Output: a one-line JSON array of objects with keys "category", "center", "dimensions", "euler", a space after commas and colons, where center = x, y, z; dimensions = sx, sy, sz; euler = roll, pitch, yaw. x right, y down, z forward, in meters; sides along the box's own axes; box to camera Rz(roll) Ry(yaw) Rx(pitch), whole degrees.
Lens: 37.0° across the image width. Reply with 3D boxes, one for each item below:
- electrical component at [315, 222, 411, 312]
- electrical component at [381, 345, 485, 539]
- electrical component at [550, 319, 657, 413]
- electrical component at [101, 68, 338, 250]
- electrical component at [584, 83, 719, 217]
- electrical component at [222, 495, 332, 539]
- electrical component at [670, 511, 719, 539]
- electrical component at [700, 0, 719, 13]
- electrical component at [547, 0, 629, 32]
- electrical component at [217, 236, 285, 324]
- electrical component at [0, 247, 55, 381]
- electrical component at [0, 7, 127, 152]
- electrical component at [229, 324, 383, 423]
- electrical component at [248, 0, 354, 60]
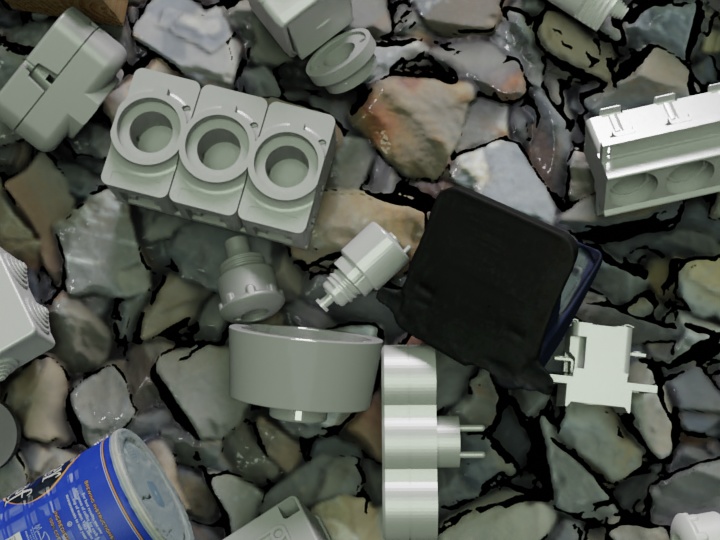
[{"category": "electrical component", "center": [0.000, 0.000, 0.787], "dimensions": [0.078, 0.040, 0.040], "euler": [-43, 85, -2]}, {"category": "electrical component", "center": [0.053, 0.122, 0.767], "dimensions": [0.074, 0.052, 0.138], "euler": [-1, 85, 1]}, {"category": "electrical component", "center": [0.170, 0.069, 0.775], "dimensions": [0.081, 0.042, 0.063], "euler": [6, 82, 1]}, {"category": "electrical component", "center": [-0.100, -0.081, 0.781], "dimensions": [0.150, 0.061, 0.089], "euler": [14, 79, 3]}, {"category": "electrical component", "center": [0.227, -0.088, 0.773], "dimensions": [0.121, 0.078, 0.063], "euler": [-12, 55, 1]}, {"category": "electrical component", "center": [-0.059, 0.231, 0.734], "dimensions": [0.109, 0.056, 0.108], "euler": [-33, 48, -2]}, {"category": "electrical component", "center": [0.255, 0.192, 0.761], "dimensions": [0.062, 0.048, 0.048], "euler": [-9, 84, -6]}, {"category": "electrical component", "center": [0.257, -0.241, 0.797], "dimensions": [0.089, 0.050, 0.055], "euler": [34, 87, 4]}, {"category": "electrical component", "center": [0.163, -0.212, 0.800], "dimensions": [0.081, 0.043, 0.043], "euler": [34, 86, 4]}, {"category": "electrical component", "center": [-0.084, 0.006, 0.788], "dimensions": [0.048, 0.048, 0.062], "euler": [-17, 67, 0]}, {"category": "electrical component", "center": [-0.281, 0.036, 0.778], "dimensions": [0.100, 0.048, 0.099], "euler": [-30, 71, -3]}, {"category": "electrical component", "center": [-0.217, -0.136, 0.788], "dimensions": [0.059, 0.053, 0.095], "euler": [39, 100, -16]}, {"category": "electrical component", "center": [-0.040, 0.074, 0.750], "dimensions": [0.108, 0.108, 0.060], "euler": [6, 91, 2]}, {"category": "electrical component", "center": [-0.044, -0.200, 0.778], "dimensions": [0.062, 0.096, 0.061], "euler": [-37, 85, -2]}]
